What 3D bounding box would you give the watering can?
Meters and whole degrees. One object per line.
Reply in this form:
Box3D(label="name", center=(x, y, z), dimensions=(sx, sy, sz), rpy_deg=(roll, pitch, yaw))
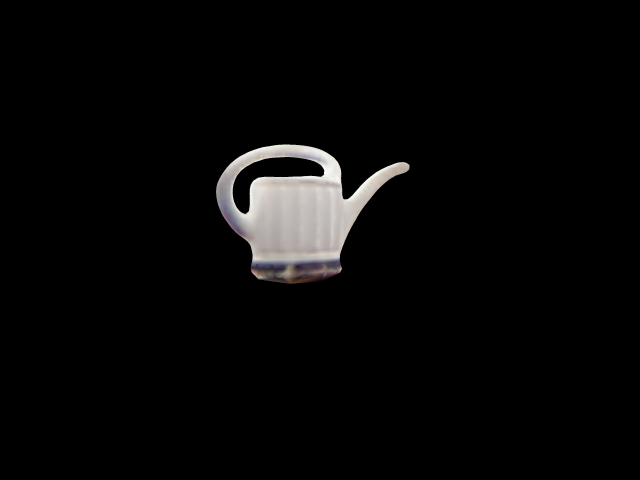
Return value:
Box3D(label="watering can", center=(0.003, -0.043, 0.850), dimensions=(0.348, 0.224, 0.104), rpy_deg=(-1, 1, -24))
